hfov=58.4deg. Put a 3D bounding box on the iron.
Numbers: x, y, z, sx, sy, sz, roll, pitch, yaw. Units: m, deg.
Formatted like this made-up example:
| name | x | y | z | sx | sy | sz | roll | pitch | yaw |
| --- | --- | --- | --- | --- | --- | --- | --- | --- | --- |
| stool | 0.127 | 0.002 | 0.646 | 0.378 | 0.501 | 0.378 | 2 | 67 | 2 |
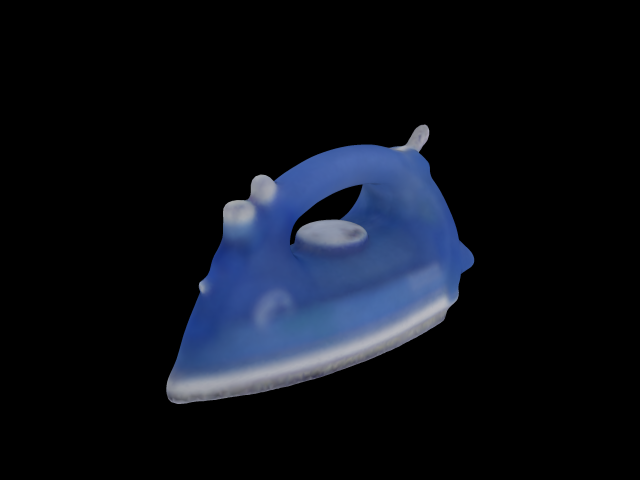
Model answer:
| name | x | y | z | sx | sy | sz | roll | pitch | yaw |
| --- | --- | --- | --- | --- | --- | --- | --- | --- | --- |
| iron | 0.004 | 0.001 | 0.400 | 0.118 | 0.141 | 0.259 | 18 | 26 | 41 |
